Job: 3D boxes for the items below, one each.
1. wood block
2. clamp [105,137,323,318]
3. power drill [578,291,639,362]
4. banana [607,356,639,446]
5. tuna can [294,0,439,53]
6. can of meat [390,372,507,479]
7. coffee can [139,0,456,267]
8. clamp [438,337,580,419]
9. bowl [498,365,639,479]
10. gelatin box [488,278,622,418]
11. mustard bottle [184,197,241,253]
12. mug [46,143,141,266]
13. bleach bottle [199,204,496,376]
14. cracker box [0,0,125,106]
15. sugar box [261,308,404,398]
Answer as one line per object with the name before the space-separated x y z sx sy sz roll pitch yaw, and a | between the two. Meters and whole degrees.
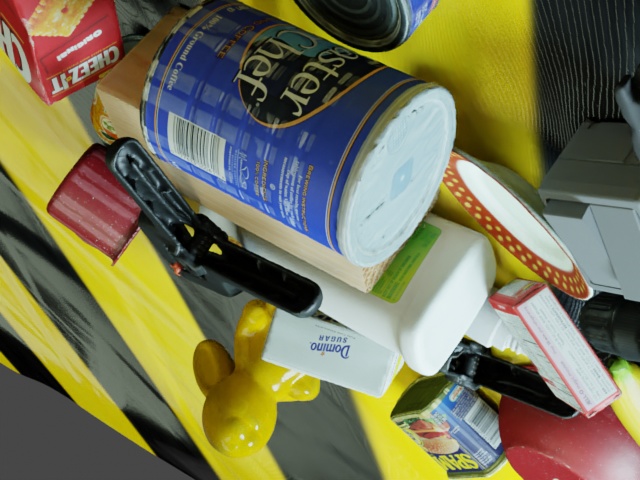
wood block | -0.033 -0.063 0.704 0.206 0.090 0.091 28 155 25
clamp | -0.077 0.009 0.748 0.164 0.036 0.210 38 167 1
power drill | 0.258 0.103 0.629 0.185 0.057 0.187 10 146 53
banana | 0.247 0.152 0.724 0.198 0.037 0.069 50 -163 -4
tuna can | 0.020 -0.139 0.554 0.086 0.033 0.086 32 157 15
can of meat | 0.119 0.165 0.957 0.084 0.057 0.102 43 157 -6
coffee can | -0.012 -0.061 0.581 0.140 0.102 0.103 28 156 25
clamp | 0.124 0.099 0.817 0.120 0.039 0.171 27 178 -7
bowl | 0.200 0.171 0.848 0.162 0.055 0.162 32 157 15
gelatin box | 0.154 0.068 0.702 0.089 0.030 0.073 54 178 -2
mustard bottle | -0.046 0.006 0.894 0.192 0.058 0.096 10 152 49
mug | -0.203 -0.031 0.998 0.081 0.093 0.117 36 143 -8
bleach bottle | -0.005 0.001 0.767 0.251 0.102 0.068 23 155 32
cracker box | -0.198 -0.205 0.646 0.164 0.072 0.214 52 162 18
sugar box | 0.020 0.077 0.831 0.093 0.048 0.176 17 -179 8
